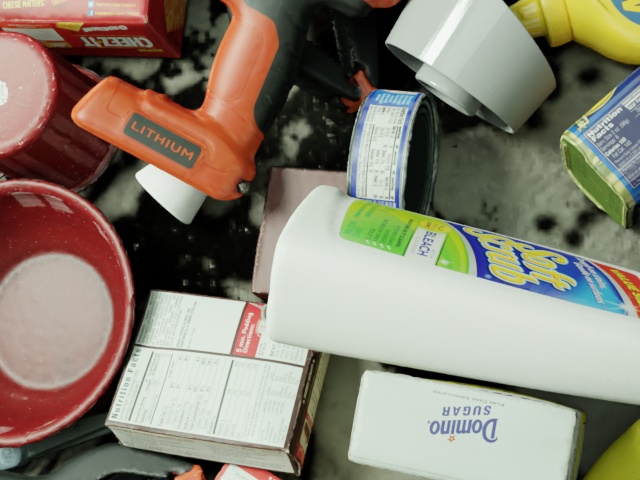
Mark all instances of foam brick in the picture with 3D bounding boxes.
[{"bbox_3d":[-0.004,0.001,0.623,0.051,0.053,0.078,6,81,15],"label":"foam brick"}]

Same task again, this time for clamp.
[{"bbox_3d":[-0.037,-0.167,0.642,0.164,0.036,0.210,-25,88,-21],"label":"clamp"},{"bbox_3d":[-0.148,0.172,0.610,0.171,0.039,0.120,-10,63,1],"label":"clamp"}]

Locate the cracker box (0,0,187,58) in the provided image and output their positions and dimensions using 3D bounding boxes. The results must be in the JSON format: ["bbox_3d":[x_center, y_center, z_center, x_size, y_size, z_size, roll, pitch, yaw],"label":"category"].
[{"bbox_3d":[-0.164,-0.230,0.700,0.164,0.072,0.213,3,79,13],"label":"cracker box"}]

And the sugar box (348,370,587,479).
[{"bbox_3d":[0.080,0.093,0.518,0.093,0.176,0.048,9,81,16],"label":"sugar box"}]

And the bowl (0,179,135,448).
[{"bbox_3d":[-0.179,0.046,0.656,0.162,0.055,0.162,-3,78,14],"label":"bowl"}]

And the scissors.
[{"bbox_3d":[-0.197,0.152,0.661,0.202,0.016,0.096,-3,80,13],"label":"scissors"}]

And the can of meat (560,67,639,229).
[{"bbox_3d":[0.177,-0.055,0.564,0.084,0.102,0.057,-42,72,5],"label":"can of meat"}]

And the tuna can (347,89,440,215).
[{"bbox_3d":[0.042,-0.042,0.602,0.034,0.086,0.086,7,81,16],"label":"tuna can"}]

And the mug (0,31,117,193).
[{"bbox_3d":[-0.193,-0.072,0.670,0.117,0.081,0.093,-38,73,4],"label":"mug"}]

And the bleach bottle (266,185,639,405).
[{"bbox_3d":[0.106,0.035,0.517,0.251,0.102,0.068,11,111,10],"label":"bleach bottle"}]

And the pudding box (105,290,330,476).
[{"bbox_3d":[-0.056,0.080,0.615,0.114,0.039,0.090,5,60,17],"label":"pudding box"}]

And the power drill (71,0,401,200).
[{"bbox_3d":[-0.060,-0.131,0.587,0.184,0.057,0.188,29,96,-5],"label":"power drill"}]

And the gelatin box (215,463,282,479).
[{"bbox_3d":[-0.041,0.176,0.599,0.073,0.030,0.089,29,70,18],"label":"gelatin box"}]

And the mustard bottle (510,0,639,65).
[{"bbox_3d":[0.198,-0.151,0.600,0.192,0.058,0.096,-17,74,11],"label":"mustard bottle"}]
